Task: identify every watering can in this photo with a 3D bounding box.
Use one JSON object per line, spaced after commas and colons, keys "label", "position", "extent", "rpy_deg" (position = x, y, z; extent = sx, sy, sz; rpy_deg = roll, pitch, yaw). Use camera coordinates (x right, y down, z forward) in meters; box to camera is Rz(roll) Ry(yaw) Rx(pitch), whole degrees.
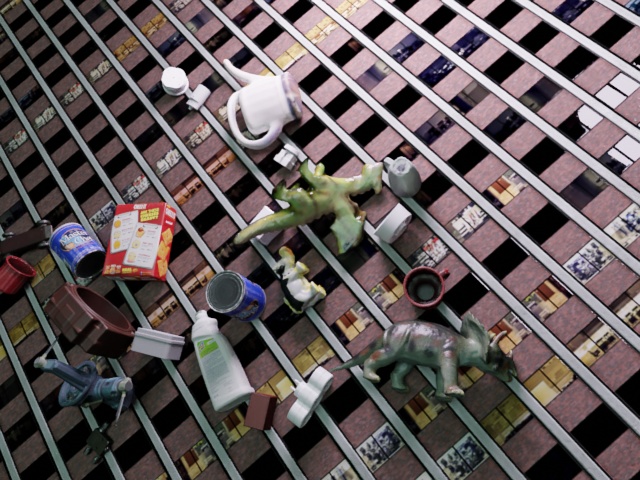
{"label": "watering can", "position": [-0.172, -0.424, 1.500], "extent": [0.224, 0.102, 0.354], "rpy_deg": [-18, 67, 8]}

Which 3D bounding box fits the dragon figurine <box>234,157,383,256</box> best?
{"label": "dragon figurine", "position": [0.004, -0.066, 1.306], "extent": [0.244, 0.120, 0.413], "rpy_deg": [41, 78, 11]}
